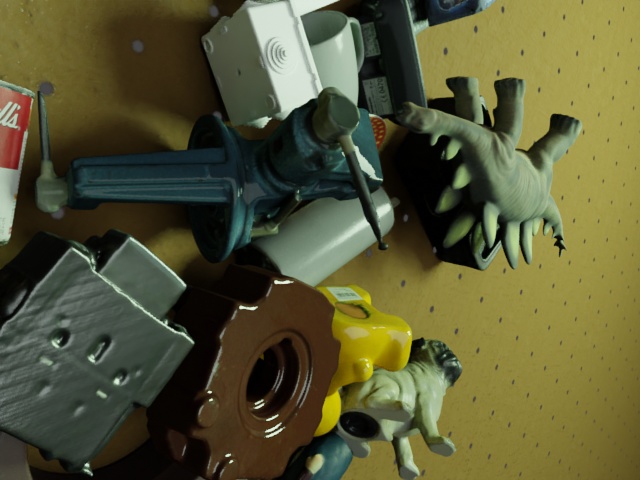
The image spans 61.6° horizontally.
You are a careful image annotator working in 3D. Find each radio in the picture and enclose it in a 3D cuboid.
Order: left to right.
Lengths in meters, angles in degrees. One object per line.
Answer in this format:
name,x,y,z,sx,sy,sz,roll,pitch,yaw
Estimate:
radio,0.198,-0.072,0.750,0.131,0.073,0.229,-52,129,-24

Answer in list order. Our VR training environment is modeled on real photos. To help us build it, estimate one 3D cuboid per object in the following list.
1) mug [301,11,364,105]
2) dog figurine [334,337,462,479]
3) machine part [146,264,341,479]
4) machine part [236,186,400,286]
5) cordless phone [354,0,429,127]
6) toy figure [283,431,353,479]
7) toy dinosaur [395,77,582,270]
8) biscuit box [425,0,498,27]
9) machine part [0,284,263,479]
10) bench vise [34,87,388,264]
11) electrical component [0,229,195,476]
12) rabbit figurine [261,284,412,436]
mug,0.005,-0.167,0.542,0.109,0.081,0.107,-47,141,-31
dog figurine,0.101,0.189,0.721,0.172,0.121,0.191,40,35,-14
machine part,-0.050,0.108,0.434,0.179,0.056,0.179,-16,110,-51
machine part,-0.001,-0.002,0.569,0.243,0.079,0.079,-33,121,-34
cordless phone,0.107,-0.226,0.630,0.184,0.089,0.146,-46,128,-43
toy figure,-0.027,0.291,0.623,0.154,0.058,0.064,-37,116,-28
toy dinosaur,0.238,-0.069,0.675,0.471,0.105,0.198,12,97,-44
biscuit box,0.172,-0.300,0.633,0.203,0.063,0.059,-51,131,-54
machine part,-0.159,0.126,0.436,0.200,0.087,0.201,32,75,-44
bench vise,-0.080,-0.046,0.406,0.240,0.224,0.128,-5,89,-29
electrical component,-0.148,0.061,0.332,0.134,0.058,0.114,-57,134,-19
rabbit figurine,0.001,0.147,0.583,0.162,0.122,0.173,-6,122,-44
